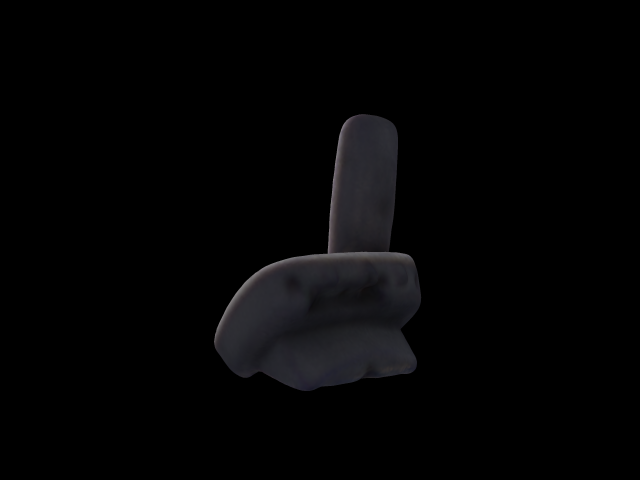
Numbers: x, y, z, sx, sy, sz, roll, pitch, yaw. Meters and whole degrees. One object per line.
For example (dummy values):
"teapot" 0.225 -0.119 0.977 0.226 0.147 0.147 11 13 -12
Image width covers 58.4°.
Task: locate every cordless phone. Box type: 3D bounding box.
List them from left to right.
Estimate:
"cordless phone" 0.004 0.001 0.400 0.093 0.185 0.148 0 0 44
